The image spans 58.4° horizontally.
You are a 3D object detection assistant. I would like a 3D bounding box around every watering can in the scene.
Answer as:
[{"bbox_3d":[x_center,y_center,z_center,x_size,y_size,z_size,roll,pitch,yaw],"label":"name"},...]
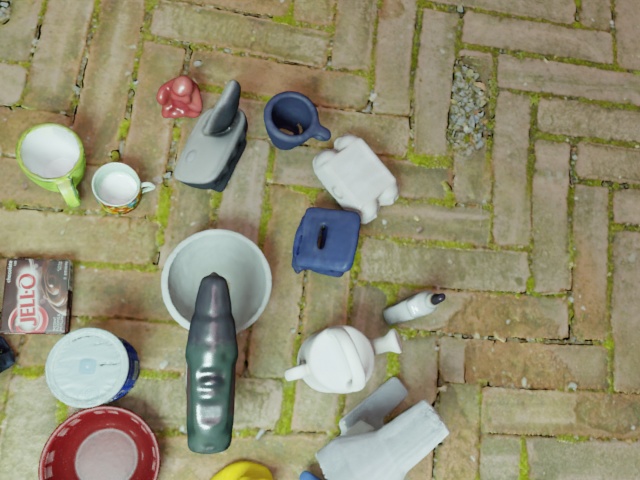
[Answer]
[{"bbox_3d":[0.036,0.173,0.853,0.173,0.194,0.101,-38,86,-17],"label":"watering can"}]

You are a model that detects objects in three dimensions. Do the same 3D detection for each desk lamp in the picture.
[{"bbox_3d":[0.089,0.293,0.825,0.203,0.213,0.118,-37,86,-17],"label":"desk lamp"}]

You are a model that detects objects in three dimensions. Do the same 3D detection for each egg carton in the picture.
[{"bbox_3d":[0.061,-0.106,0.989,0.107,0.069,0.150,-40,87,-17],"label":"egg carton"}]

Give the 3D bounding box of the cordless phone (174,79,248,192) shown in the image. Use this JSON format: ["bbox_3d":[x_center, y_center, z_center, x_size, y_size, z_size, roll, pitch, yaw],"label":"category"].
[{"bbox_3d":[-0.168,-0.163,0.895,0.094,0.185,0.148,20,74,-6],"label":"cordless phone"}]

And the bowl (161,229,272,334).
[{"bbox_3d":[-0.161,0.071,0.899,0.167,0.074,0.167,3,76,-11],"label":"bowl"}]

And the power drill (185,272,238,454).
[{"bbox_3d":[-0.154,0.174,0.806,0.076,0.208,0.229,0,77,-11],"label":"power drill"}]

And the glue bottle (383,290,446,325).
[{"bbox_3d":[0.159,0.102,0.906,0.078,0.173,0.037,-23,82,-15],"label":"glue bottle"}]

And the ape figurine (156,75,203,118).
[{"bbox_3d":[-0.229,-0.242,0.950,0.078,0.092,0.076,36,73,-1],"label":"ape figurine"}]

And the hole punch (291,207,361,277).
[{"bbox_3d":[0.009,0.003,0.941,0.101,0.091,0.109,13,75,-8],"label":"hole punch"}]

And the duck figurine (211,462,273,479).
[{"bbox_3d":[-0.115,0.368,0.832,0.105,0.086,0.077,-9,79,-13],"label":"duck figurine"}]

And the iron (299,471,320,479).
[{"bbox_3d":[0.051,0.457,0.816,0.258,0.141,0.119,41,73,0],"label":"iron"}]

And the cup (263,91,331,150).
[{"bbox_3d":[-0.041,-0.187,0.974,0.118,0.095,0.092,23,74,-5],"label":"cup"}]

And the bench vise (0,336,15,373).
[{"bbox_3d":[-0.482,0.106,0.749,0.207,0.219,0.122,41,73,0],"label":"bench vise"}]
